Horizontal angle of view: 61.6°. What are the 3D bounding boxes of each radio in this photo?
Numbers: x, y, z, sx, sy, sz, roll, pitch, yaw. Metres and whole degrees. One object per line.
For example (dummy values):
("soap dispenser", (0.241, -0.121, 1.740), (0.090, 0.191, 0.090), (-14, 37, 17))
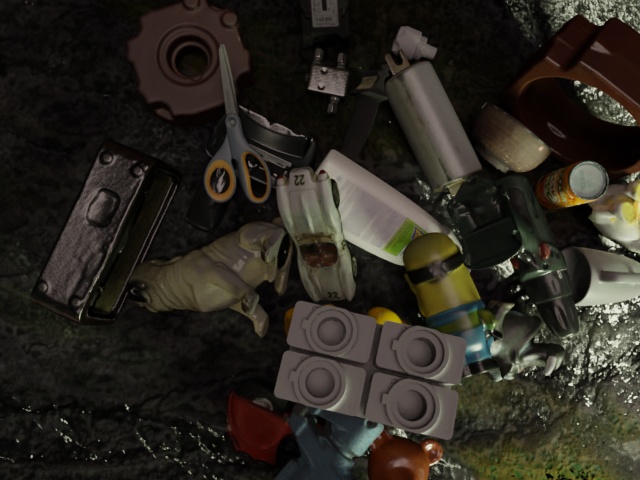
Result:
("radio", (-0.267, -0.007, 0.688), (0.073, 0.131, 0.229), (22, 84, 1))

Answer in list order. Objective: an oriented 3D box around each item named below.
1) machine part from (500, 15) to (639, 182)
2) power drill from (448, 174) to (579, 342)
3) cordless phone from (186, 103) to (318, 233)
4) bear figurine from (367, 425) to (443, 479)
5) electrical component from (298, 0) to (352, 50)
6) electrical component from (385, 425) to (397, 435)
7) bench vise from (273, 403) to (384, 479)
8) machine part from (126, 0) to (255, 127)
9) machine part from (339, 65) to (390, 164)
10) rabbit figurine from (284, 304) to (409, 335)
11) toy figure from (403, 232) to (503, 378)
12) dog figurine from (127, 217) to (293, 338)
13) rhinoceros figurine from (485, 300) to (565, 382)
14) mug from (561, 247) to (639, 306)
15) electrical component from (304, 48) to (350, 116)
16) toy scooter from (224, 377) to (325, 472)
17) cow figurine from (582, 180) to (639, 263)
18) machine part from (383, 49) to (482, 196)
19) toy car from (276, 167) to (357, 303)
("machine part", (0.357, -0.178, 0.700), (0.201, 0.201, 0.087), (38, 82, 1))
("power drill", (0.255, 0.012, 0.681), (0.207, 0.086, 0.232), (11, 60, -44))
("cordless phone", (-0.098, -0.081, 0.740), (0.147, 0.089, 0.184), (25, 95, -1))
("bear figurine", (0.091, 0.347, 0.679), (0.120, 0.132, 0.195), (22, 90, -5))
("electrical component", (0.005, -0.338, 0.774), (0.075, 0.048, 0.119), (0, 86, -4))
("electrical component", (0.126, 0.207, 0.715), (0.078, 0.102, 0.045), (-28, 124, 28))
("bench vise", (0.044, 0.295, 0.605), (0.241, 0.128, 0.223), (39, 72, 21))
("machine part", (-0.180, -0.248, 0.753), (0.179, 0.056, 0.179), (0, 86, -2))
("machine part", (0.058, -0.174, 0.754), (0.039, 0.084, 0.138), (17, 93, -27))
("rabbit figurine", (0.052, 0.130, 0.697), (0.173, 0.162, 0.122), (0, 72, -20))
("toy figure", (0.161, 0.076, 0.654), (0.082, 0.089, 0.180), (-17, 74, 0))
("dog figurine", (-0.145, 0.028, 0.717), (0.191, 0.121, 0.172), (14, 50, 15))
("rhinoceros figurine", (0.235, 0.136, 0.730), (0.190, 0.073, 0.112), (6, 83, -2))
("mug", (0.394, 0.049, 0.734), (0.107, 0.109, 0.080), (2, 80, -16))
("electrical component", (0.009, -0.227, 0.777), (0.063, 0.021, 0.094), (10, 85, -2))
("toy scooter", (-0.053, 0.273, 0.703), (0.184, 0.075, 0.135), (28, 83, -5))
("cow figurine", (0.441, -0.010, 0.753), (0.167, 0.098, 0.068), (41, 78, -18))
("machine part", (0.157, -0.156, 0.750), (0.079, 0.079, 0.243), (-26, 86, -5))
("toy car", (-0.001, -0.002, 0.696), (0.074, 0.056, 0.201), (-4, 124, 18))
